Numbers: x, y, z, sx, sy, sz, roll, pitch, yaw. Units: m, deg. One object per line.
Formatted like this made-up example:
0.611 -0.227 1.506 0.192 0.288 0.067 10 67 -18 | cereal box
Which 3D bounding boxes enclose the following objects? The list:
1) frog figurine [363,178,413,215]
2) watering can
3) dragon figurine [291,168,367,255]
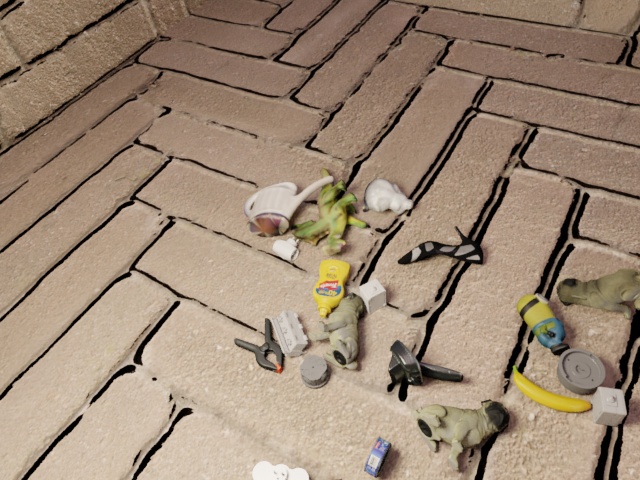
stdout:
0.235 -0.143 1.761 0.160 0.120 0.139 14 33 34 | frog figurine
-0.123 -0.124 1.783 0.346 0.102 0.230 -11 45 23 | watering can
0.005 -0.089 1.767 0.243 0.119 0.418 -30 42 -6 | dragon figurine
